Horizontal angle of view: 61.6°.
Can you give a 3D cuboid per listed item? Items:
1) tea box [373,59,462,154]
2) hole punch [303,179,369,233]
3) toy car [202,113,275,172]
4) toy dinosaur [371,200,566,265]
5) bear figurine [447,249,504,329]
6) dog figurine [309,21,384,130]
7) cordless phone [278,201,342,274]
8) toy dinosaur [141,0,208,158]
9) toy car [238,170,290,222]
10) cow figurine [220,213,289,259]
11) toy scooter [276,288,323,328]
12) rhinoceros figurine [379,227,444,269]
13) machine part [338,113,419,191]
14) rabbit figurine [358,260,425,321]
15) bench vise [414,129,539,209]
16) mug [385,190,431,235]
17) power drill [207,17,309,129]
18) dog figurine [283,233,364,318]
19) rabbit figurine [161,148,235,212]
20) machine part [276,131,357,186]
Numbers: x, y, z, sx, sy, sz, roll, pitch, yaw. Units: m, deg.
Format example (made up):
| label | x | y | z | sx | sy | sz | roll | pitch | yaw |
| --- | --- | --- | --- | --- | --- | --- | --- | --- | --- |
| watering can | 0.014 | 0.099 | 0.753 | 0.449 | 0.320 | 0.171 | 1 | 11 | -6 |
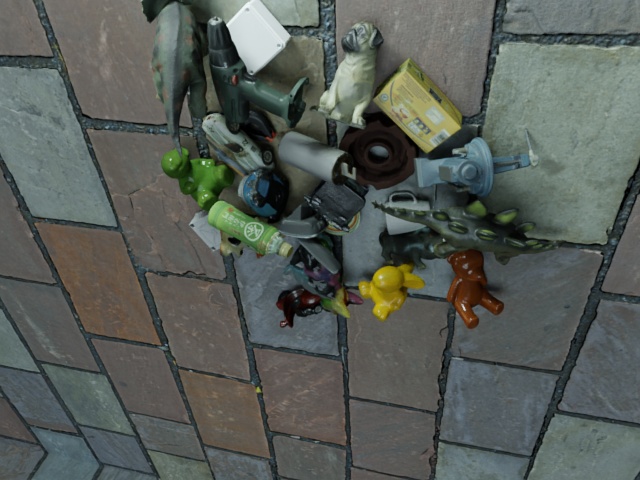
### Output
| label | x | y | z | sx | sy | sz | roll | pitch | yaw |
| --- | --- | --- | --- | --- | --- | --- | --- | --- | --- |
| tea box | 0.203 | -0.274 | 1.110 | 0.169 | 0.068 | 0.098 | 43 | 128 | -17 |
| hole punch | 0.045 | -0.104 | 1.281 | 0.142 | 0.092 | 0.115 | 36 | 123 | -12 |
| toy car | -0.186 | -0.220 | 1.258 | 0.074 | 0.056 | 0.201 | 1 | 148 | 45 |
| toy dinosaur | 0.327 | -0.026 | 1.180 | 0.472 | 0.105 | 0.198 | 7 | 165 | -6 |
| bear figurine | 0.383 | 0.103 | 1.332 | 0.120 | 0.132 | 0.195 | -24 | 138 | -16 |
| dog figurine | 0.067 | -0.335 | 1.102 | 0.121 | 0.172 | 0.190 | 16 | 97 | -18 |
| cordless phone | -0.003 | -0.004 | 1.310 | 0.089 | 0.146 | 0.184 | -43 | 90 | 21 |
| toy dinosaur | -0.278 | -0.371 | 1.039 | 0.131 | 0.405 | 0.192 | -12 | 149 | -5 |
| toy car | -0.147 | -0.112 | 1.311 | 0.103 | 0.109 | 0.161 | 11 | 171 | 25 |
| cow figurine | -0.174 | -0.019 | 1.396 | 0.195 | 0.085 | 0.127 | -33 | 98 | -2 |
| toy scooter | -0.056 | 0.192 | 1.543 | 0.184 | 0.135 | 0.075 | -15 | 122 | 26 |
| rhinoceros figurine | 0.243 | 0.008 | 1.338 | 0.191 | 0.073 | 0.111 | 1 | 118 | 19 |
| machine part | 0.133 | -0.198 | 1.207 | 0.179 | 0.056 | 0.179 | 8 | 131 | 10 |
| rabbit figurine | 0.187 | 0.121 | 1.388 | 0.162 | 0.122 | 0.173 | -21 | 152 | 0 |
| bench vise | 0.327 | -0.149 | 1.119 | 0.241 | 0.223 | 0.128 | -9 | 89 | -4 |
| mug | 0.211 | -0.070 | 1.280 | 0.107 | 0.081 | 0.109 | -6 | 116 | 10 |
| power drill | -0.130 | -0.319 | 1.089 | 0.207 | 0.086 | 0.231 | 18 | 144 | 7 |
| dog figurine | 0.025 | 0.102 | 1.421 | 0.219 | 0.108 | 0.191 | 41 | 135 | 7 |
| rabbit figurine | -0.319 | -0.174 | 1.320 | 0.121 | 0.159 | 0.170 | -53 | 139 | 2 |
| machine part | -0.011 | -0.183 | 1.205 | 0.244 | 0.079 | 0.079 | 28 | 139 | 33 |
